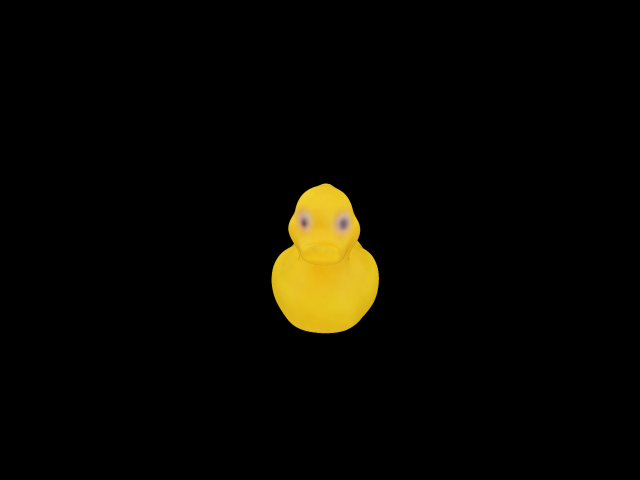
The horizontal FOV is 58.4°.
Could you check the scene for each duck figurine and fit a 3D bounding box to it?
[{"bbox_3d":[0.004,0.001,0.400,0.077,0.086,0.104,2,31,3],"label":"duck figurine"}]
